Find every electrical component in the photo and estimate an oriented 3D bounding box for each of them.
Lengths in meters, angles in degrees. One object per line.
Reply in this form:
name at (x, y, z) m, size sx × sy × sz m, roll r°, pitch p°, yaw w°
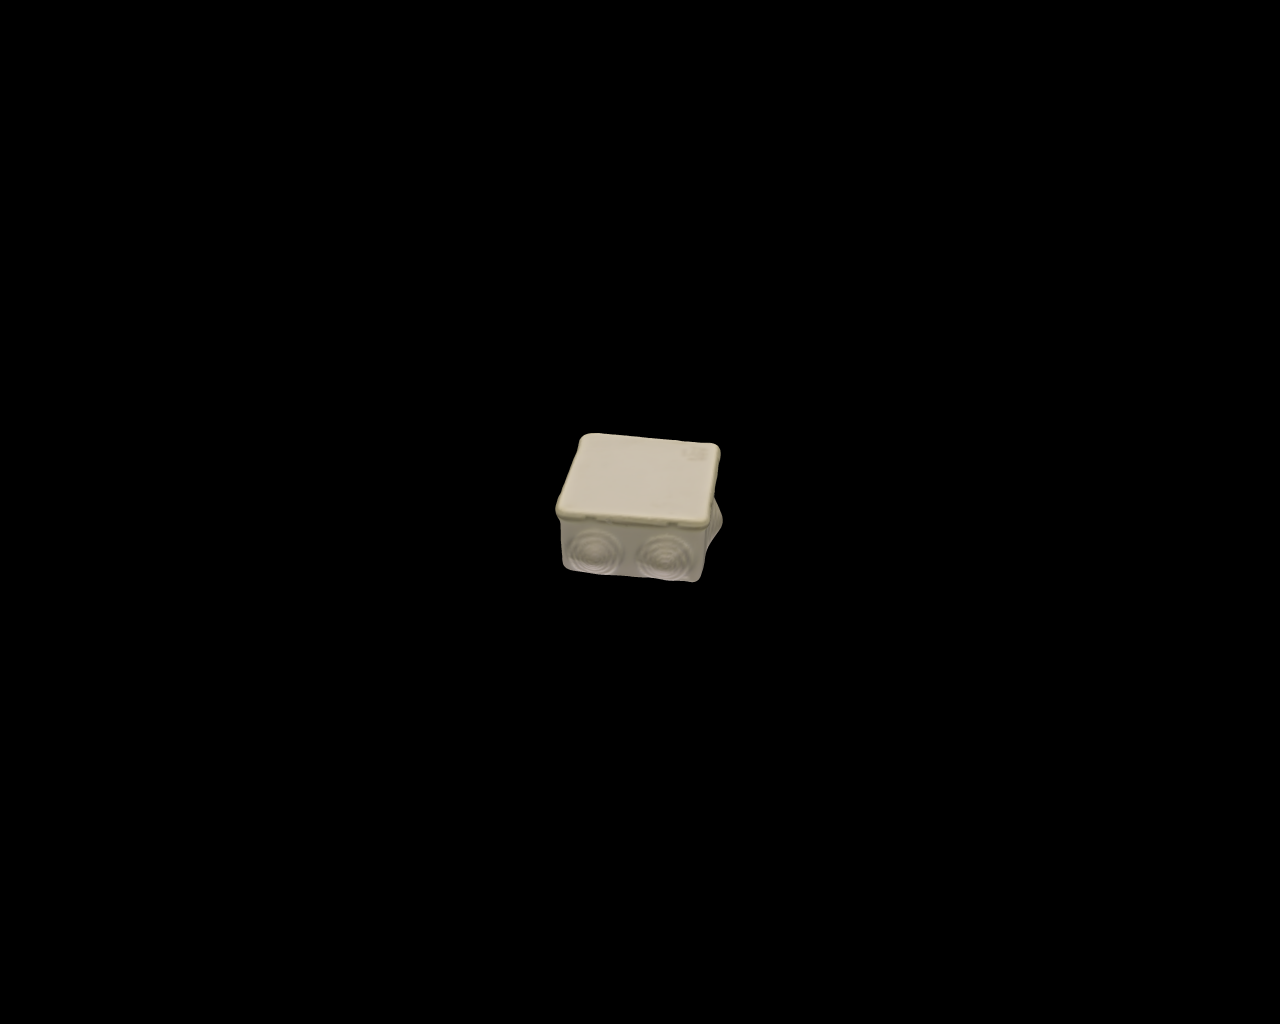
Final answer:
electrical component at (0.001, -0.003, 0.650) m, size 0.100 × 0.048 × 0.100 m, roll 5°, pitch 36°, yaw 7°
